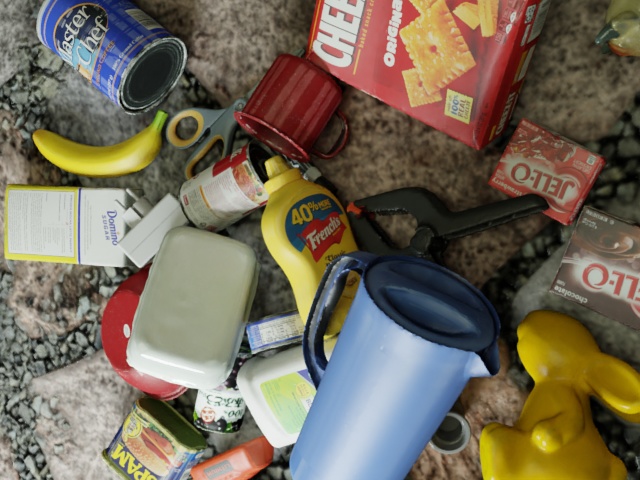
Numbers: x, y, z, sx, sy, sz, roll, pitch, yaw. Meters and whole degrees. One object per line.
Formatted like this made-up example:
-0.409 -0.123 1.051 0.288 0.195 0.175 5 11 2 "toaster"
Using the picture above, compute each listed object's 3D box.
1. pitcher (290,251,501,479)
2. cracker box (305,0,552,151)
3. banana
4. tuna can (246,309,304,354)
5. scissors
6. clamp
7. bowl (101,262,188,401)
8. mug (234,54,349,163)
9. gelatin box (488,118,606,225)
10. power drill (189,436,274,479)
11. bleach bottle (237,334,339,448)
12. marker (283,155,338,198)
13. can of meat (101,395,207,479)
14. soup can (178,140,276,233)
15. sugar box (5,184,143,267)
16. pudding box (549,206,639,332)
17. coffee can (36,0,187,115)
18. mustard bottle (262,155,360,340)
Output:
0.052 0.137 1.004 0.145 0.149 0.243 15 121 -15 "pitcher"
0.099 -0.208 1.026 0.214 0.072 0.164 30 130 21 "cracker box"
-0.259 -0.106 1.262 0.198 0.037 0.069 -4 74 25 "banana"
-0.035 0.095 1.130 0.086 0.086 0.034 -18 82 26 "tuna can"
-0.104 -0.154 1.191 0.096 0.016 0.202 40 108 19 "scissors"
0.118 -0.004 1.057 0.210 0.036 0.164 34 99 35 "clamp"
-0.198 0.102 1.204 0.162 0.055 0.162 -3 86 43 "bowl"
-0.020 -0.132 1.110 0.117 0.093 0.081 34 82 -16 "mug"
0.219 -0.066 1.027 0.089 0.030 0.073 32 106 22 "gelatin box"
-0.055 0.311 1.154 0.185 0.057 0.188 -29 78 36 "power drill"
0.043 0.131 1.102 0.251 0.068 0.102 -24 99 24 "bleach bottle"
-0.023 -0.086 1.152 0.121 0.020 0.020 48 111 16 "marker"
-0.189 0.241 1.231 0.102 0.057 0.084 38 106 20 "can of meat"
-0.095 -0.056 1.162 0.102 0.068 0.068 -28 80 25 "soup can"
-0.295 -0.019 1.277 0.176 0.048 0.093 4 95 22 "sugar box"
0.284 0.029 0.994 0.114 0.039 0.090 25 103 23 "pudding box"
-0.235 -0.223 1.204 0.140 0.102 0.103 40 108 19 "coffee can"
-0.007 0.001 1.097 0.058 0.096 0.191 -33 82 53 "mustard bottle"
